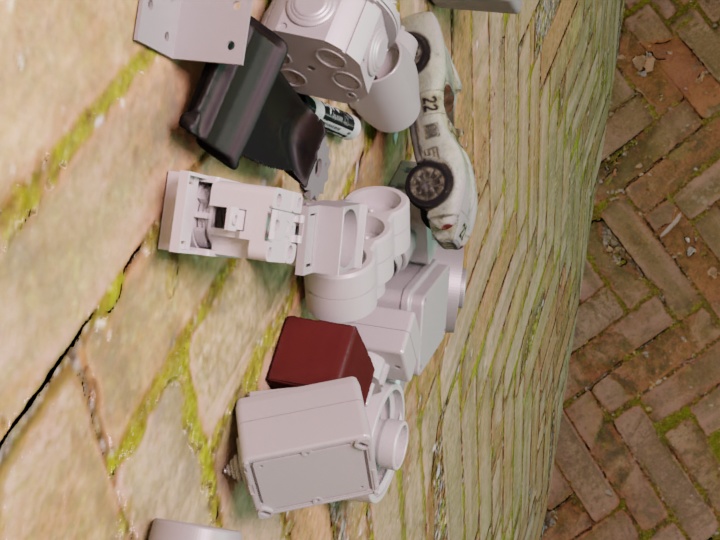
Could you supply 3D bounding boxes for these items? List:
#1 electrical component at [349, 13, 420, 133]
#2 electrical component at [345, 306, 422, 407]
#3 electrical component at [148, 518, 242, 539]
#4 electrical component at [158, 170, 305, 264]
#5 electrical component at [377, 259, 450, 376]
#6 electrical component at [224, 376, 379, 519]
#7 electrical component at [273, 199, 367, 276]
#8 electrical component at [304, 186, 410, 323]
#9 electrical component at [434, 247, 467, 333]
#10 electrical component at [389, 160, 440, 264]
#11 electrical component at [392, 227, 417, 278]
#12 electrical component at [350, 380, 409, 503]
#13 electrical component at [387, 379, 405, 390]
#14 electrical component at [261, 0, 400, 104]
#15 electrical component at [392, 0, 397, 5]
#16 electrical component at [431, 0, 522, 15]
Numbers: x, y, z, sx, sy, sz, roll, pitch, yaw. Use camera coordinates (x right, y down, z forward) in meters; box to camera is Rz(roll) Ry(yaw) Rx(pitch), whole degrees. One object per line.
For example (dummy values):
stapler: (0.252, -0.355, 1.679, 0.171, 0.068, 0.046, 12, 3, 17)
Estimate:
electrical component: (0.021, -0.157, 0.818, 0.077, 0.044, 0.079, 57, 44, -65)
electrical component: (0.005, 0.071, 0.839, 0.047, 0.066, 0.076, 73, 30, -53)
electrical component: (-0.094, 0.164, 0.592, 0.055, 0.055, 0.047, 47, 50, -68)
electrical component: (-0.066, -0.026, 0.571, 0.081, 0.064, 0.042, 3, 96, -73)
electrical component: (0.037, 0.038, 0.929, 0.113, 0.057, 0.078, -44, 139, -67)
electrical component: (-0.041, 0.112, 0.692, 0.061, 0.096, 0.061, -104, -176, -47)
electrical component: (-0.034, -0.024, 0.675, 0.081, 0.064, 0.042, -17, 115, -71)
electrical component: (0.000, 0.000, 0.810, 0.138, 0.052, 0.073, -59, 151, -53)
electrical component: (0.073, 0.015, 1.068, 0.099, 0.064, 0.099, 7, 90, -86)
electrical component: (0.054, -0.052, 0.951, 0.089, 0.056, 0.050, -62, 154, -46)
electrical component: (0.019, -0.013, 0.881, 0.043, 0.043, 0.062, 81, 26, -44)
electrical component: (0.005, 0.138, 0.878, 0.108, 0.060, 0.108, 9, 90, -73)
electrical component: (0.023, 0.103, 0.962, 0.035, 0.035, 0.061, 26, 76, -72)
electrical component: (-0.020, -0.140, 0.638, 0.080, 0.080, 0.051, 61, 46, -63)
electrical component: (0.009, -0.196, 0.764, 0.043, 0.043, 0.062, -39, 136, -65)
electrical component: (0.113, -0.267, 0.969, 0.061, 0.096, 0.061, 6, 93, -73)
